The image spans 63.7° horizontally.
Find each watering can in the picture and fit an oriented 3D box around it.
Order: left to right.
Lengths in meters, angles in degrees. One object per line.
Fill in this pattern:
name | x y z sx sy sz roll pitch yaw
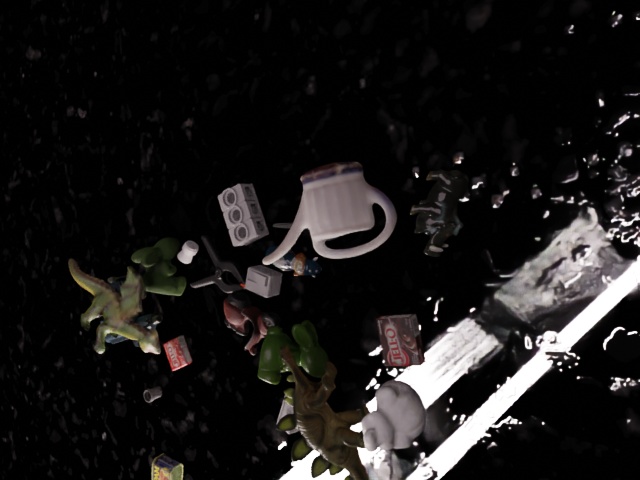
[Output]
watering can | 0.004 -0.061 1.215 0.346 0.104 0.225 -12 87 17

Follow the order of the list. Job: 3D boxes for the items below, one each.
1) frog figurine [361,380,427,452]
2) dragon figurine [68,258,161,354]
frog figurine | 0.156 0.385 1.119 0.122 0.160 0.138 -11 88 33
dragon figurine | -0.592 0.169 1.506 0.240 0.122 0.414 -37 78 19
